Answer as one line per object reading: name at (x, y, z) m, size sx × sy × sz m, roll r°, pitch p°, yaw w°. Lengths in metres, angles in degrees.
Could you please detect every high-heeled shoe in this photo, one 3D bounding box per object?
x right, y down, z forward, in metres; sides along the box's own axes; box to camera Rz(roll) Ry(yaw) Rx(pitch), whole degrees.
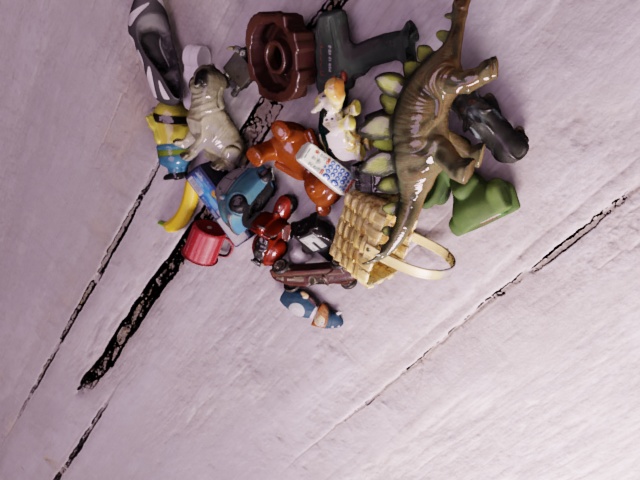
high-heeled shoe at (-0.336, -0.411, 1.127) m, size 0.145 × 0.086 × 0.248 m, roll 34°, pitch 131°, yaw 45°

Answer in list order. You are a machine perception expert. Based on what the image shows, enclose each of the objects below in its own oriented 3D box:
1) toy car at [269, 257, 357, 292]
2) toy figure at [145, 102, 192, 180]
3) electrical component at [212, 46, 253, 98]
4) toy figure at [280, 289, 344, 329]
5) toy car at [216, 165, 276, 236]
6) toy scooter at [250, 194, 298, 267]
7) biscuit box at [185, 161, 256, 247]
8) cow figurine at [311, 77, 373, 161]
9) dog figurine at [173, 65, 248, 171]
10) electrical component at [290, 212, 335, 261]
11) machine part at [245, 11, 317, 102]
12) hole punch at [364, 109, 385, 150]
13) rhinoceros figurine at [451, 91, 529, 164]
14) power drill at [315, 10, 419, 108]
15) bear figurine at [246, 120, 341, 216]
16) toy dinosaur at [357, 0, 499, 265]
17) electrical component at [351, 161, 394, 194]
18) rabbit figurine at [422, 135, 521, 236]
toy car at (-0.014, 0.078, 1.179) m, size 0.202 × 0.053 × 0.089 m, roll -6°, pitch 142°, yaw 17°
toy figure at (-0.332, -0.228, 1.226) m, size 0.089 × 0.082 × 0.180 m, roll -7°, pitch 98°, yaw 7°
electrical component at (-0.175, -0.358, 1.125) m, size 0.102 × 0.045 × 0.078 m, roll -34°, pitch 91°, yaw 31°
toy figure at (-0.019, 0.163, 1.240) m, size 0.155 × 0.058 × 0.064 m, roll 30°, pitch 157°, yaw 10°
toy car at (-0.170, -0.100, 1.153) m, size 0.103 × 0.109 × 0.161 m, roll 29°, pitch 73°, yaw 15°
toy scooter at (-0.112, -0.009, 1.173) m, size 0.075 × 0.135 × 0.183 m, roll 27°, pitch 119°, yaw 12°
biscuit box at (-0.220, -0.085, 1.236) m, size 0.059 × 0.063 × 0.202 m, roll -35°, pitch 91°, yaw 31°
cow figurine at (0.029, -0.225, 1.012) m, size 0.098 × 0.068 × 0.167 m, roll 0°, pitch 132°, yaw 33°
dog figurine at (-0.208, -0.256, 1.136) m, size 0.121 × 0.172 × 0.190 m, roll 45°, pitch 117°, yaw 40°
electrical component at (-0.002, -0.004, 1.170) m, size 0.075 × 0.048 × 0.119 m, roll -25°, pitch 137°, yaw 33°
machine part at (-0.076, -0.355, 1.041) m, size 0.180 × 0.056 × 0.179 m, roll 27°, pitch 128°, yaw 42°
hole punch at (0.155, -0.201, 0.989) m, size 0.142 × 0.116 × 0.092 m, roll -17°, pitch 94°, yaw 27°
rhinoceros figurine at (0.280, -0.207, 0.935) m, size 0.190 × 0.112 × 0.073 m, roll 45°, pitch 123°, yaw -5°
power drill at (0.087, -0.316, 1.007) m, size 0.208 × 0.086 × 0.231 m, roll 4°, pitch 118°, yaw 31°
bear figurine at (-0.034, -0.141, 1.095) m, size 0.120 × 0.132 × 0.196 m, roll -36°, pitch 85°, yaw 32°
toy dinosaur at (0.168, -0.160, 0.884) m, size 0.199 × 0.105 × 0.470 m, roll 17°, pitch 106°, yaw 26°
electrical component at (0.129, -0.127, 1.030) m, size 0.134 × 0.115 × 0.058 m, roll 6°, pitch 109°, yaw 21°
rabbit figurine at (0.267, -0.104, 0.996) m, size 0.159 × 0.121 × 0.170 m, roll -32°, pitch 75°, yaw 37°
